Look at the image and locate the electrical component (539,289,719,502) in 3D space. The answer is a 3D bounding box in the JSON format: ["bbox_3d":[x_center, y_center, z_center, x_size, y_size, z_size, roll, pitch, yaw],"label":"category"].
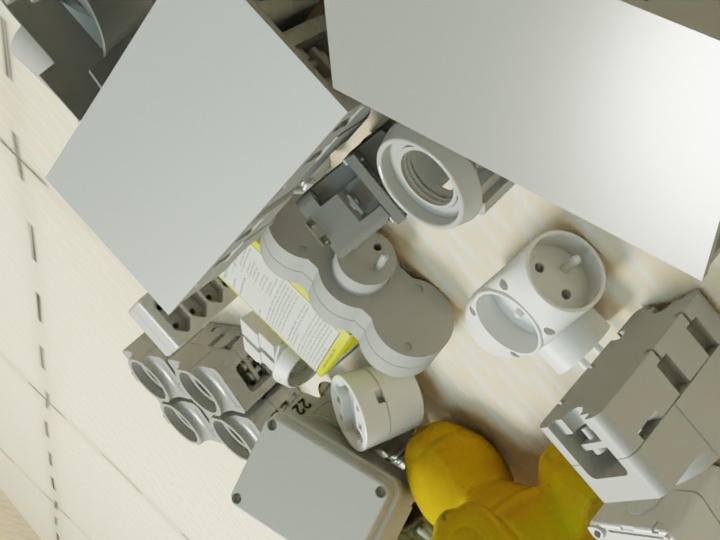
[{"bbox_3d":[0.138,0.062,0.501,0.055,0.089,0.050,49,153,-5],"label":"electrical component"}]

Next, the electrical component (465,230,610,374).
[{"bbox_3d":[0.101,0.027,0.556,0.079,0.044,0.077,46,152,3],"label":"electrical component"}]

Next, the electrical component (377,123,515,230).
[{"bbox_3d":[0.045,-0.056,0.511,0.078,0.057,0.058,29,148,30],"label":"electrical component"}]

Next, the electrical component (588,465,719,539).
[{"bbox_3d":[0.185,0.155,0.589,0.096,0.061,0.062,54,151,-14],"label":"electrical component"}]

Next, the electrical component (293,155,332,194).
[{"bbox_3d":[-0.036,-0.078,0.613,0.048,0.048,0.062,39,145,15],"label":"electrical component"}]

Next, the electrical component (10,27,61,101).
[{"bbox_3d":[-0.204,-0.142,0.764,0.081,0.043,0.043,43,152,6],"label":"electrical component"}]

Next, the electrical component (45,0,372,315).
[{"bbox_3d":[-0.078,-0.075,0.573,0.105,0.060,0.186,48,130,1],"label":"electrical component"}]

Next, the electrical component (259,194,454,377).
[{"bbox_3d":[0.000,0.000,0.654,0.138,0.052,0.073,43,153,8],"label":"electrical component"}]

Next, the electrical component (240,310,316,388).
[{"bbox_3d":[-0.058,0.056,0.820,0.055,0.048,0.066,42,153,26],"label":"electrical component"}]

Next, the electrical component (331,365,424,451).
[{"bbox_3d":[0.013,0.092,0.748,0.055,0.047,0.055,49,148,46],"label":"electrical component"}]

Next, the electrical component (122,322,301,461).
[{"bbox_3d":[-0.134,0.106,0.975,0.186,0.060,0.105,2,129,54],"label":"electrical component"}]

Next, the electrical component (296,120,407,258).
[{"bbox_3d":[0.003,-0.041,0.570,0.042,0.064,0.081,50,-166,-6],"label":"electrical component"}]

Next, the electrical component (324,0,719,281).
[{"bbox_3d":[0.075,-0.091,0.420,0.186,0.060,0.105,32,149,27],"label":"electrical component"}]

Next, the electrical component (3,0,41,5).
[{"bbox_3d":[-0.117,-0.195,0.504,0.060,0.105,0.186,55,152,-14],"label":"electrical component"}]

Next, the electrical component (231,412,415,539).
[{"bbox_3d":[-0.025,0.158,0.763,0.113,0.078,0.057,27,-176,24],"label":"electrical component"}]

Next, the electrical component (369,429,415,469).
[{"bbox_3d":[0.021,0.120,0.797,0.078,0.040,0.040,50,153,-5],"label":"electrical component"}]

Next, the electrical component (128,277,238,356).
[{"bbox_3d":[-0.138,0.025,0.848,0.047,0.083,0.076,49,153,-4],"label":"electrical component"}]
